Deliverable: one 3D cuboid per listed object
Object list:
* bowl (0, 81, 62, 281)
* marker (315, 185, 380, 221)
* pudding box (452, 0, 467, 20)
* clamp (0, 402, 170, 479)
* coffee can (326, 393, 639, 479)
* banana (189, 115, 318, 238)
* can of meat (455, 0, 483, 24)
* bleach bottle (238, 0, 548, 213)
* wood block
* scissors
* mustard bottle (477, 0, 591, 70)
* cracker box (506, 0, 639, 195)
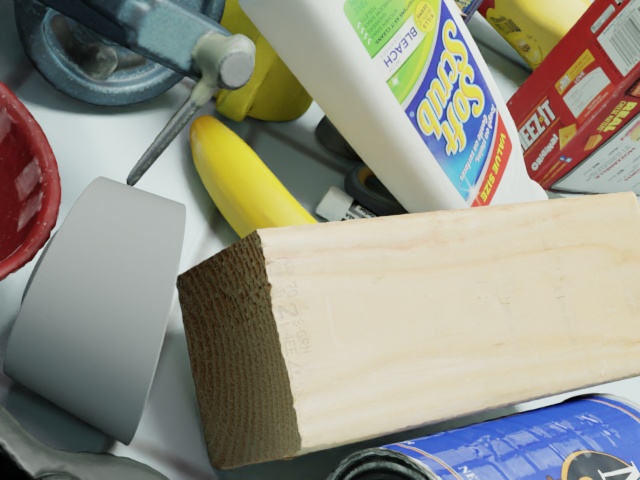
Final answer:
[{"bbox_3d":[-0.192,-0.024,0.436,0.162,0.055,0.162,24,37,-20],"label":"bowl"},{"bbox_3d":[0.052,0.008,0.615,0.121,0.020,0.020,32,39,-4],"label":"marker"},{"bbox_3d":[0.037,-0.143,0.690,0.039,0.090,0.113,7,39,-34],"label":"pudding box"},{"bbox_3d":[-0.105,0.097,0.396,0.171,0.039,0.120,23,44,-25],"label":"clamp"},{"bbox_3d":[0.082,0.126,0.451,0.140,0.103,0.103,-5,54,-39],"label":"coffee can"},{"bbox_3d":[-0.005,0.006,0.567,0.198,0.037,0.069,42,14,3],"label":"banana"},{"bbox_3d":[0.063,-0.179,0.761,0.102,0.084,0.057,33,38,-3],"label":"can of meat"},{"bbox_3d":[0.065,-0.072,0.605,0.250,0.068,0.102,49,62,-27],"label":"bleach bottle"},{"bbox_3d":[0.051,0.039,0.489,0.205,0.091,0.090,-6,78,-31],"label":"wood block"},{"bbox_3d":[0.090,-0.028,0.679,0.201,0.016,0.096,21,39,-15],"label":"scissors"},{"bbox_3d":[0.134,-0.203,0.806,0.191,0.058,0.096,42,-3,-13],"label":"mustard bottle"},{"bbox_3d":[0.251,-0.108,0.761,0.213,0.164,0.072,-1,54,-36],"label":"cracker box"}]
